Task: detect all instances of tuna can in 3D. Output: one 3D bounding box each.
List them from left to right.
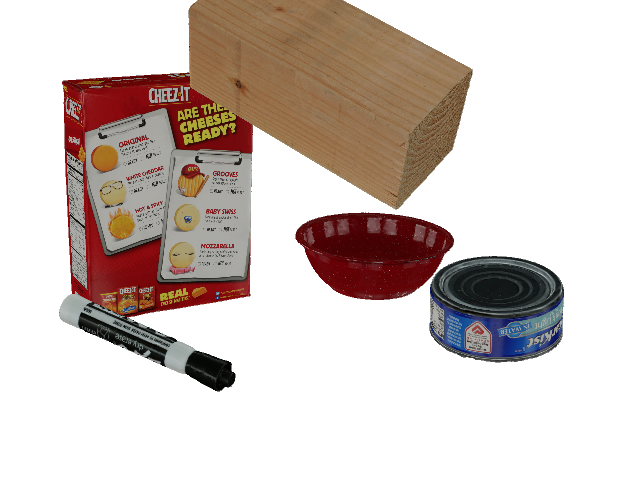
[{"bbox_3d":[0.113,0.042,0.685,0.086,0.034,0.086,-3,24,1],"label":"tuna can"}]

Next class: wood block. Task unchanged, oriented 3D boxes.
[{"bbox_3d":[0.003,-0.126,0.840,0.206,0.091,0.090,32,56,18],"label":"wood block"}]

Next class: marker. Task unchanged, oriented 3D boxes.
[{"bbox_3d":[-0.104,0.062,0.643,0.121,0.020,0.020,21,7,21],"label":"marker"}]

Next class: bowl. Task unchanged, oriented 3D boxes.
[{"bbox_3d":[0.055,0.020,1.092,0.162,0.055,0.162,1,18,-1],"label":"bowl"}]

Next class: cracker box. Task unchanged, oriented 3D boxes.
[{"bbox_3d":[-0.149,-0.044,0.987,0.163,0.214,0.072,-9,20,-29],"label":"cracker box"}]
